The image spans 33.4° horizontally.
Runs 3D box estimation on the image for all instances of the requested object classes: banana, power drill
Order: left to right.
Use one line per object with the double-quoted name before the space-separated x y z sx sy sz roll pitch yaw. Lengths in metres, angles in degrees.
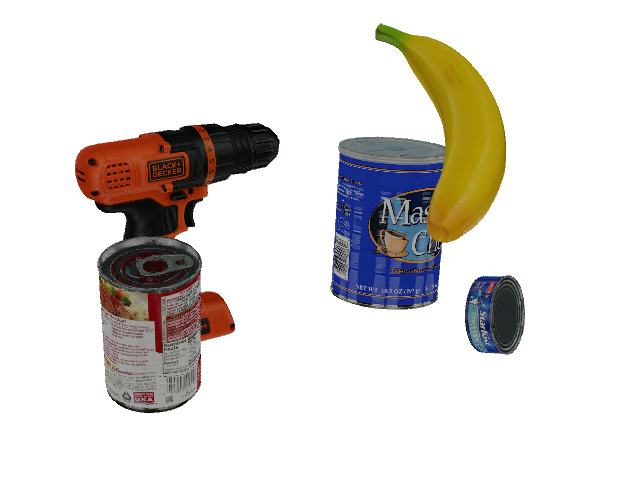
"power drill" -0.116 -0.006 0.923 0.184 0.188 0.057 -12 20 -29
"banana" 0.083 -0.070 0.675 0.069 0.198 0.037 -5 -44 -6

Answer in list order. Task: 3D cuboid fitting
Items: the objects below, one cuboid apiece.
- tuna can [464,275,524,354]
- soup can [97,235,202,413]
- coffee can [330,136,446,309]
"tuna can" 0.190 0.081 1.162 0.034 0.086 0.086 0 0 34
"soup can" -0.114 0.057 0.725 0.068 0.102 0.068 2 30 -2
"coffee can" 0.064 -0.018 0.988 0.103 0.140 0.103 3 15 -1
